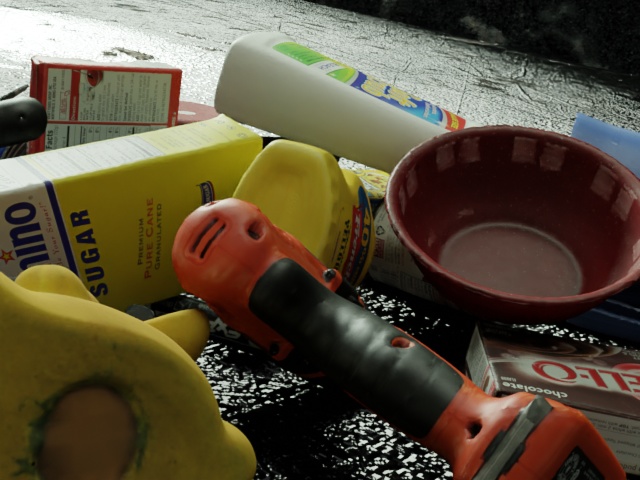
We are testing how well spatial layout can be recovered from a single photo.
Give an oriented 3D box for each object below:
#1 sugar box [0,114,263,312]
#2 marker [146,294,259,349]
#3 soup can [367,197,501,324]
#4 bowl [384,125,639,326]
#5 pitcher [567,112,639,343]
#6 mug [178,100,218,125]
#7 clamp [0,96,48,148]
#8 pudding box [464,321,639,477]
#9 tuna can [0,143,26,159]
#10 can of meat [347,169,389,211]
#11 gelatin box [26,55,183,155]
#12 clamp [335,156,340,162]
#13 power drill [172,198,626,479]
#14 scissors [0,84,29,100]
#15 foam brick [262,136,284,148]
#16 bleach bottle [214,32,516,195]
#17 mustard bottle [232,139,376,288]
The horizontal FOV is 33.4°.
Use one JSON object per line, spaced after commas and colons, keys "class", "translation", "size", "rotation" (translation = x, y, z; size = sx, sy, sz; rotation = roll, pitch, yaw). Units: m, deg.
{"class": "sugar box", "translation": [-0.114, -0.006, 0.585], "size": [0.175, 0.093, 0.048], "rotation": [-20, 36, -38]}
{"class": "marker", "translation": [-0.054, 0.048, 0.615], "size": [0.121, 0.020, 0.020], "rotation": [15, 18, 18]}
{"class": "soup can", "translation": [0.088, 0.010, 0.731], "size": [0.102, 0.068, 0.068], "rotation": [20, 20, 32]}
{"class": "bowl", "translation": [0.117, -0.001, 0.638], "size": [0.162, 0.055, 0.162], "rotation": [1, 42, -1]}
{"class": "pitcher", "translation": [0.277, 0.009, 0.768], "size": [0.243, 0.149, 0.145], "rotation": [17, 3, 12]}
{"class": "mug", "translation": [-0.119, -0.066, 0.842], "size": [0.117, 0.081, 0.093], "rotation": [21, 20, 33]}
{"class": "clamp", "translation": [-0.246, -0.048, 0.605], "size": [0.171, 0.039, 0.120], "rotation": [-14, 0, -21]}
{"class": "pudding box", "translation": [0.137, 0.084, 0.565], "size": [0.113, 0.039, 0.090], "rotation": [9, 17, -1]}
{"class": "tuna can", "translation": [-0.196, -0.044, 0.721], "size": [0.034, 0.086, 0.085], "rotation": [18, 19, 30]}
{"class": "can of meat", "translation": [0.040, -0.022, 0.830], "size": [0.083, 0.057, 0.102], "rotation": [1, 19, -19]}
{"class": "gelatin box", "translation": [-0.132, -0.072, 0.648], "size": [0.089, 0.073, 0.030], "rotation": [-2, 19, -30]}
{"class": "clamp", "translation": [-0.037, -0.067, 0.967], "size": [0.209, 0.036, 0.165], "rotation": [4, 17, -19]}
{"class": "power drill", "translation": [0.037, 0.066, 0.468], "size": [0.188, 0.057, 0.184], "rotation": [31, -6, 35]}
{"class": "scissors", "translation": [-0.272, -0.062, 0.709], "size": [0.096, 0.016, 0.202], "rotation": [-25, 5, -37]}
{"class": "foam brick", "translation": [-0.032, -0.034, 0.793], "size": [0.052, 0.078, 0.051], "rotation": [-2, 24, -34]}
{"class": "bleach bottle", "translation": [0.054, -0.077, 0.757], "size": [0.251, 0.068, 0.102], "rotation": [24, 18, 17]}
{"class": "mustard bottle", "translation": [-0.004, 0.001, 0.645], "size": [0.058, 0.096, 0.191], "rotation": [14, -1, 13]}
